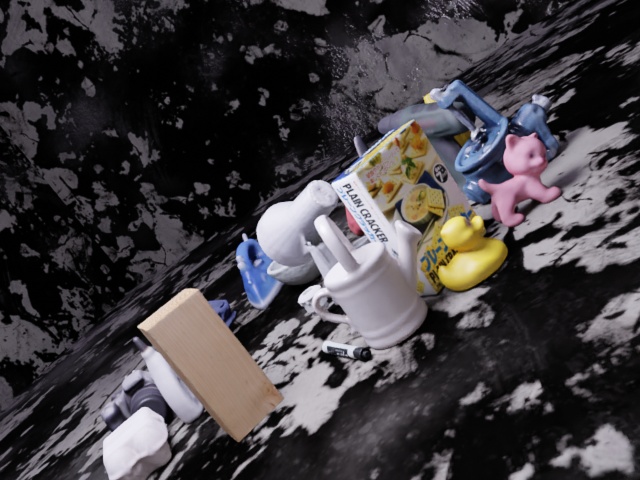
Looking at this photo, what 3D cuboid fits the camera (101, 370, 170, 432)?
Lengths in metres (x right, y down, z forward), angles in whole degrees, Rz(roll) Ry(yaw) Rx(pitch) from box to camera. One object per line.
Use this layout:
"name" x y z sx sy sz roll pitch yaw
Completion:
"camera" -0.341 0.312 1.077 0.143 0.101 0.136 -39 13 -14

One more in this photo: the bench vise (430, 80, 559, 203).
"bench vise" 0.297 -0.203 1.008 0.208 0.220 0.121 -40 13 -21

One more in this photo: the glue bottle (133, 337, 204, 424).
"glue bottle" -0.266 0.234 0.994 0.037 0.173 0.078 -35 12 4

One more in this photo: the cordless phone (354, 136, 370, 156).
"cordless phone" 0.130 -0.165 1.404 0.094 0.185 0.147 -34 13 9

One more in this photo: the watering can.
"watering can" 0.062 0.041 0.787 0.173 0.194 0.100 -38 13 -12

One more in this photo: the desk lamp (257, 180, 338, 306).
"desk lamp" 0.009 0.004 1.023 0.202 0.214 0.118 -22 18 47

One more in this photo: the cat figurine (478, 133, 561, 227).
"cat figurine" 0.299 -0.102 0.867 0.128 0.118 0.067 -36 12 0

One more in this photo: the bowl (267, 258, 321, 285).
"bowl" -0.032 0.051 1.290 0.167 0.075 0.167 -34 12 9

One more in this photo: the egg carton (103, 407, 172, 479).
"egg carton" -0.296 0.337 0.935 0.107 0.069 0.150 -40 13 -18

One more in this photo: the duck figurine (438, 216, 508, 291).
"duck figurine" 0.197 0.011 0.789 0.105 0.086 0.077 -38 13 -12

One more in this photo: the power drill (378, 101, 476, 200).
"power drill" 0.229 -0.175 1.114 0.076 0.208 0.229 -42 14 -26

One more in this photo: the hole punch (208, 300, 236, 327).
"hole punch" -0.270 0.185 1.390 0.101 0.091 0.109 -32 13 18

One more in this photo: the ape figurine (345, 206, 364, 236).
"ape figurine" 0.090 -0.061 1.340 0.078 0.092 0.076 -44 15 -34

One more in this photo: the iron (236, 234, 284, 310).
"iron" -0.162 0.069 1.414 0.118 0.141 0.258 -34 12 8
